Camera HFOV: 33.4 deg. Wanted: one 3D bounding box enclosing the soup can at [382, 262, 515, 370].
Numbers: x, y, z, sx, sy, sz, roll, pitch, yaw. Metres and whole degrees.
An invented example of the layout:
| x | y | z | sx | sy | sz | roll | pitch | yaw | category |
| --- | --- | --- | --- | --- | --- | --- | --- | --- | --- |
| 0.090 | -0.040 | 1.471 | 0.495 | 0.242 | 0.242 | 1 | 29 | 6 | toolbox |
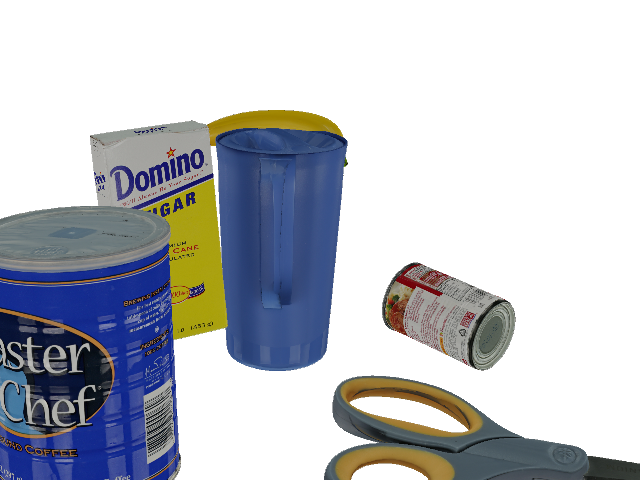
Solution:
| x | y | z | sx | sy | sz | roll | pitch | yaw | category |
| --- | --- | --- | --- | --- | --- | --- | --- | --- | --- |
| 0.116 | 0.068 | 0.966 | 0.102 | 0.068 | 0.068 | 24 | 15 | 38 | soup can |

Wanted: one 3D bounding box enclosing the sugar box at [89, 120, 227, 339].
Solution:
| x | y | z | sx | sy | sz | roll | pitch | yaw | category |
| --- | --- | --- | --- | --- | --- | --- | --- | --- | --- |
| -0.133 | -0.005 | 0.888 | 0.093 | 0.176 | 0.048 | -12 | 19 | -25 | sugar box |

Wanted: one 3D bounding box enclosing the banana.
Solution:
| x | y | z | sx | sy | sz | roll | pitch | yaw | category |
| --- | --- | --- | --- | --- | --- | --- | --- | --- | --- |
| -0.053 | -0.130 | 1.280 | 0.198 | 0.037 | 0.069 | 8 | 39 | 18 | banana |

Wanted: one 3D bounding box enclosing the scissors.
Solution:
| x | y | z | sx | sy | sz | roll | pitch | yaw | category |
| --- | --- | --- | --- | --- | --- | --- | --- | --- | --- |
| 0.089 | 0.104 | 0.449 | 0.202 | 0.016 | 0.096 | 16 | 33 | 24 | scissors |

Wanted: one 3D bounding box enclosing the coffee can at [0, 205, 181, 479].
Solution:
| x | y | z | sx | sy | sz | roll | pitch | yaw | category |
| --- | --- | --- | --- | --- | --- | --- | --- | --- | --- |
| -0.129 | 0.061 | 0.578 | 0.103 | 0.140 | 0.103 | -1 | 16 | 0 | coffee can |

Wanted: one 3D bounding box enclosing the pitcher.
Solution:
| x | y | z | sx | sy | sz | roll | pitch | yaw | category |
| --- | --- | --- | --- | --- | --- | --- | --- | --- | --- |
| -0.044 | 0.010 | 1.098 | 0.148 | 0.243 | 0.145 | -14 | 23 | -42 | pitcher |
